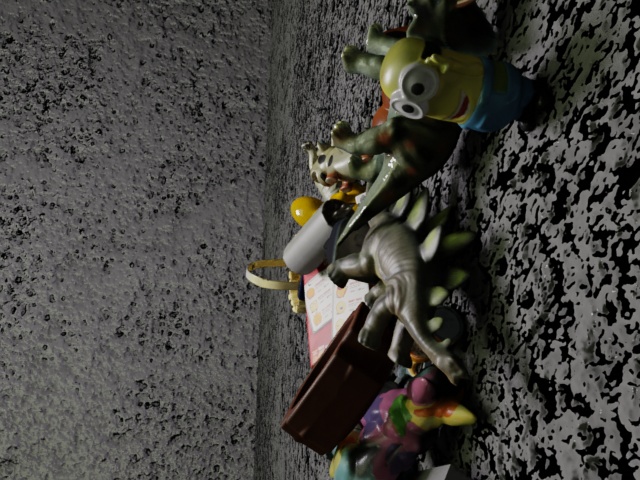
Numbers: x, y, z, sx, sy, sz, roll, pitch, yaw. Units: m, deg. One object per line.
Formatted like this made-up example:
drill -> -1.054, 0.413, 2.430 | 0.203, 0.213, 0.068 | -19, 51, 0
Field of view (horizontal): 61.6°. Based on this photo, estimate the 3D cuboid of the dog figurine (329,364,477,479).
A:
dog figurine -> 0.115, 0.262, 0.733 | 0.191, 0.108, 0.219 | -49, -6, -36

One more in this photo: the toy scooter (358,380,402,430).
toy scooter -> 0.102, 0.301, 0.941 | 0.184, 0.075, 0.135 | 12, 122, 64

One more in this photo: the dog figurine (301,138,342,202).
dog figurine -> 0.035, -0.147, 1.309 | 0.172, 0.121, 0.190 | -19, -84, -69

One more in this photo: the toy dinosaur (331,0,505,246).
toy dinosaur -> 0.125, -0.168, 0.716 | 0.131, 0.192, 0.404 | -29, -52, -54

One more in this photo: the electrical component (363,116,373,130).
electrical component -> 0.105, -0.215, 1.148 | 0.063, 0.021, 0.093 | -119, 33, -67

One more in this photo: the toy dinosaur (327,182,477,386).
toy dinosaur -> 0.113, 0.018, 0.780 | 0.198, 0.105, 0.472 | -48, 32, 16

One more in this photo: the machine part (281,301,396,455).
machine part -> 0.038, 0.207, 0.819 | 0.201, 0.087, 0.201 | -55, -3, 15

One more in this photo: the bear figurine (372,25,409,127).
bear figurine -> 0.144, -0.228, 0.847 | 0.120, 0.132, 0.195 | -105, 4, -56

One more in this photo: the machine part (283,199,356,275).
machine part -> -0.002, -0.003, 1.031 | 0.243, 0.079, 0.079 | -48, 39, 45

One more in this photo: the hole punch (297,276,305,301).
hole punch -> 0.019, 0.110, 1.257 | 0.092, 0.116, 0.142 | -140, 55, -62

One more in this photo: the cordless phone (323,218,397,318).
cordless phone -> 0.089, 0.059, 0.908 | 0.088, 0.146, 0.184 | -50, 40, 33

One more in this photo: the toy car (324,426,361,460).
toy car -> 0.068, 0.354, 1.062 | 0.103, 0.109, 0.162 | -35, 38, 45

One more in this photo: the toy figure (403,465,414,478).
toy figure -> 0.111, 0.379, 0.926 | 0.154, 0.058, 0.064 | 136, 132, -71

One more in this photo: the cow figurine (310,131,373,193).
cow figurine -> 0.053, -0.167, 1.110 | 0.195, 0.085, 0.127 | -23, 49, 43

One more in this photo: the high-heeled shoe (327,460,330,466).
high-heeled shoe -> 0.069, 0.411, 1.151 | 0.145, 0.086, 0.249 | -57, 34, -2

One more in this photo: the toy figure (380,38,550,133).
toy figure -> 0.153, -0.166, 0.590 | 0.089, 0.180, 0.082 | -103, 22, -56

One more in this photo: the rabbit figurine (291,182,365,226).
rabbit figurine -> 0.024, -0.045, 1.139 | 0.162, 0.173, 0.121 | -101, 22, -58
